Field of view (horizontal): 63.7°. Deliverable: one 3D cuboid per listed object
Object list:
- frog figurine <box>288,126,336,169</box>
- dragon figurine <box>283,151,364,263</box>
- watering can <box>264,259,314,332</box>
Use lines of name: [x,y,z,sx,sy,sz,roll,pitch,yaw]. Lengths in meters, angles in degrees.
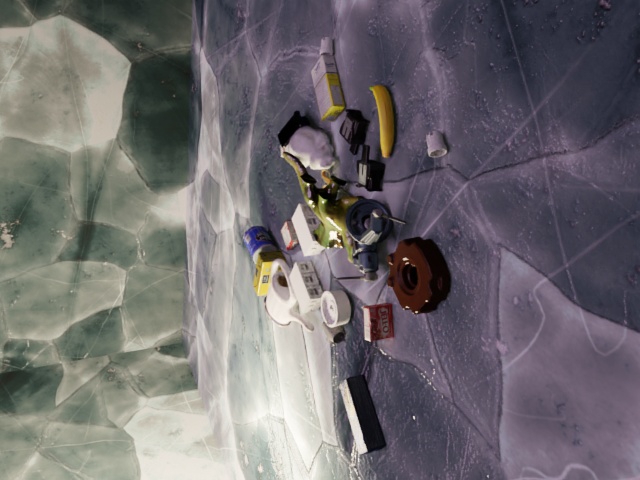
frog figurine: [-0.026,-0.270,1.576,0.136,0.163,0.121,-38,-46,16]
dragon figurine: [0.005,-0.076,1.518,0.123,0.237,0.417,-19,45,-30]
watering can: [-0.117,0.232,1.848,0.104,0.355,0.219,-5,-42,-25]
